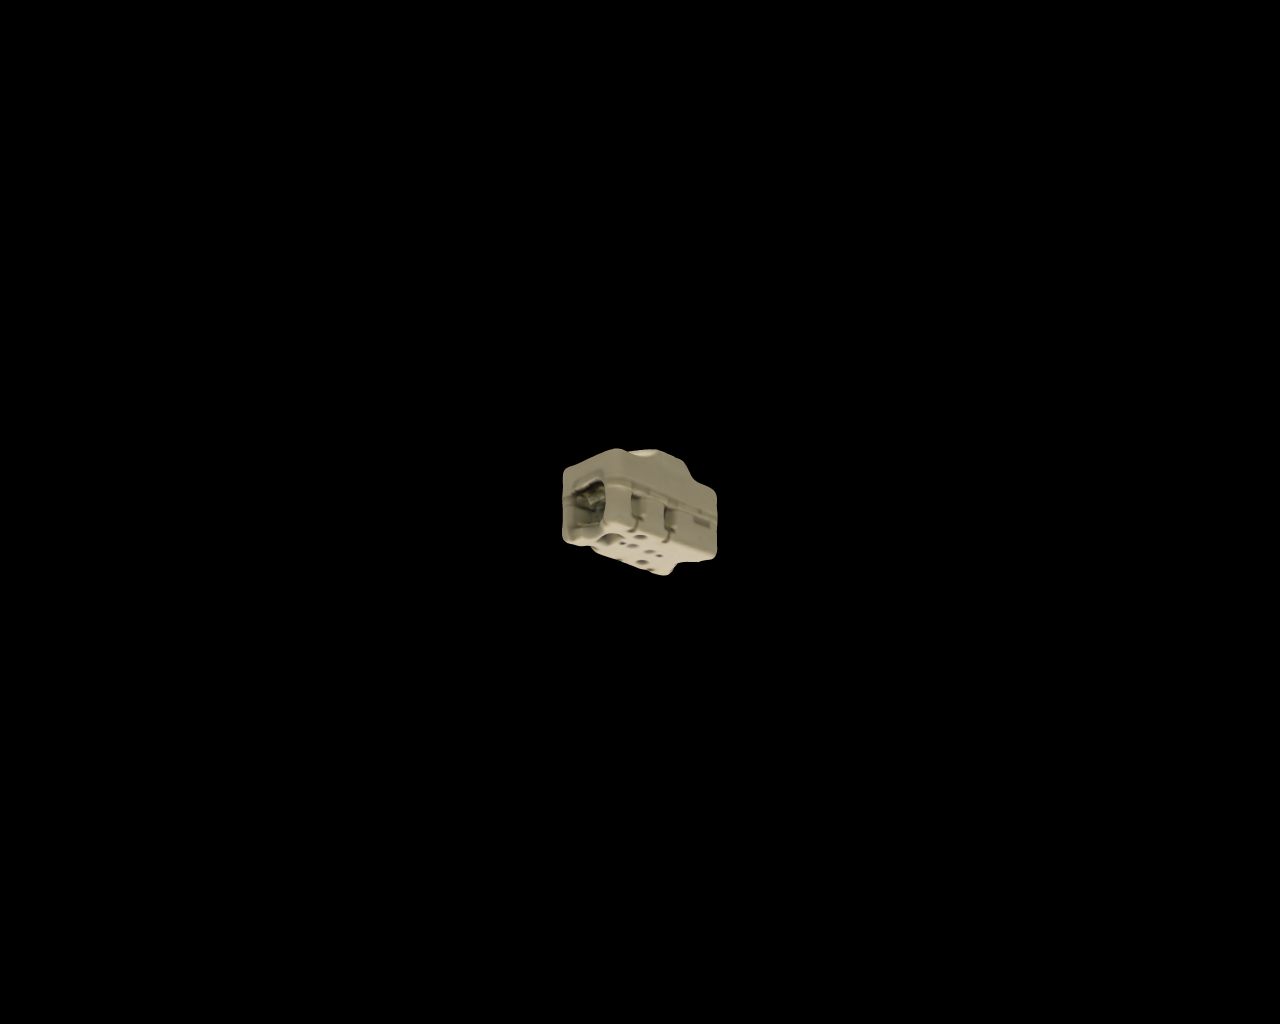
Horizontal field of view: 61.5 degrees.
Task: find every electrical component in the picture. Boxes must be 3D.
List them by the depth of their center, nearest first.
[{"bbox_3d":[0.001,-0.003,0.650,0.050,0.056,0.089,-22,-31,40],"label":"electrical component"}]
